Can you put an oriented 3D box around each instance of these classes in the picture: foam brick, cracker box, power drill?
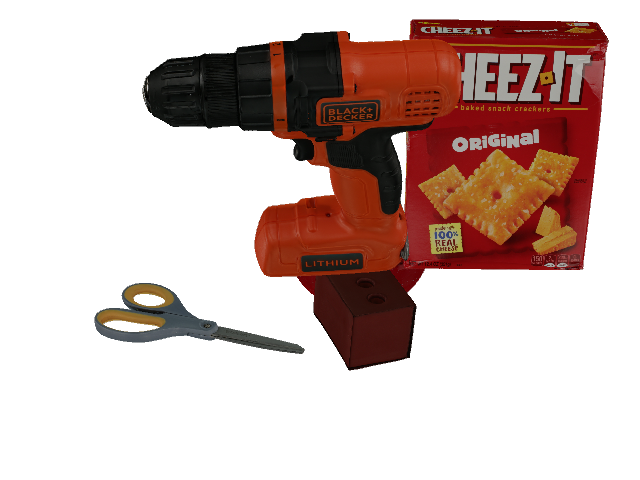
[{"bbox_3d":[0.033,0.053,0.815,0.053,0.051,0.078,-10,34,-19],"label":"foam brick"},{"bbox_3d":[0.156,-0.080,0.936,0.164,0.214,0.072,1,24,3],"label":"cracker box"},{"bbox_3d":[-0.010,-0.049,0.673,0.184,0.057,0.188,-2,-35,-1],"label":"power drill"}]

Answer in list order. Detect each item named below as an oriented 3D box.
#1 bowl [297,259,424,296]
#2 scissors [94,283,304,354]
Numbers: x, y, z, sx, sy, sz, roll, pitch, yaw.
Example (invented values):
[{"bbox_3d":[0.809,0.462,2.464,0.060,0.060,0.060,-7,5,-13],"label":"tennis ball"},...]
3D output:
[{"bbox_3d":[0.040,0.029,1.096,0.162,0.055,0.162,-2,14,0],"label":"bowl"},{"bbox_3d":[-0.116,0.075,1.039,0.201,0.016,0.096,3,32,-2],"label":"scissors"}]
